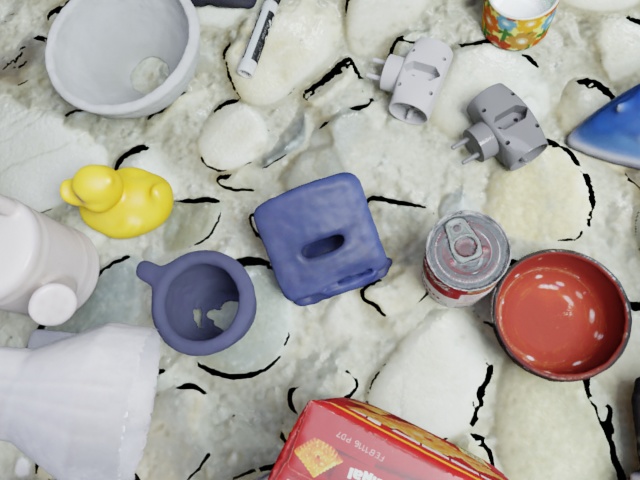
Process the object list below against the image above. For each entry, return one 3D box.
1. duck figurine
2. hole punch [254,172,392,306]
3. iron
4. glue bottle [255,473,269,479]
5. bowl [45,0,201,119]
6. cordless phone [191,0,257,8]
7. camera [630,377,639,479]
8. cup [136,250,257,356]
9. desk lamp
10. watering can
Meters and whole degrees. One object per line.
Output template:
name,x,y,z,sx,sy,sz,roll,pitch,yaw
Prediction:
duck figurine,-0.207,-0.047,0.576,0.104,0.086,0.077,-3,75,7
hole punch,0.005,0.002,0.534,0.108,0.091,0.101,-21,73,1
iron,0.365,-0.132,0.499,0.258,0.141,0.118,-9,74,5
glue bottle,-0.054,0.210,0.443,0.078,0.173,0.037,-25,73,0
bowl,-0.201,-0.197,0.621,0.167,0.075,0.167,-2,75,7
cordless phone,-0.132,-0.335,0.592,0.147,0.185,0.094,0,75,7
camera,0.308,0.175,0.445,0.143,0.101,0.137,-2,75,7
cup,-0.108,0.058,0.531,0.117,0.095,0.092,25,80,13
desk lamp,-0.208,0.126,0.464,0.203,0.214,0.118,4,76,8
watering can,-0.284,0.012,0.513,0.172,0.194,0.101,12,77,10
